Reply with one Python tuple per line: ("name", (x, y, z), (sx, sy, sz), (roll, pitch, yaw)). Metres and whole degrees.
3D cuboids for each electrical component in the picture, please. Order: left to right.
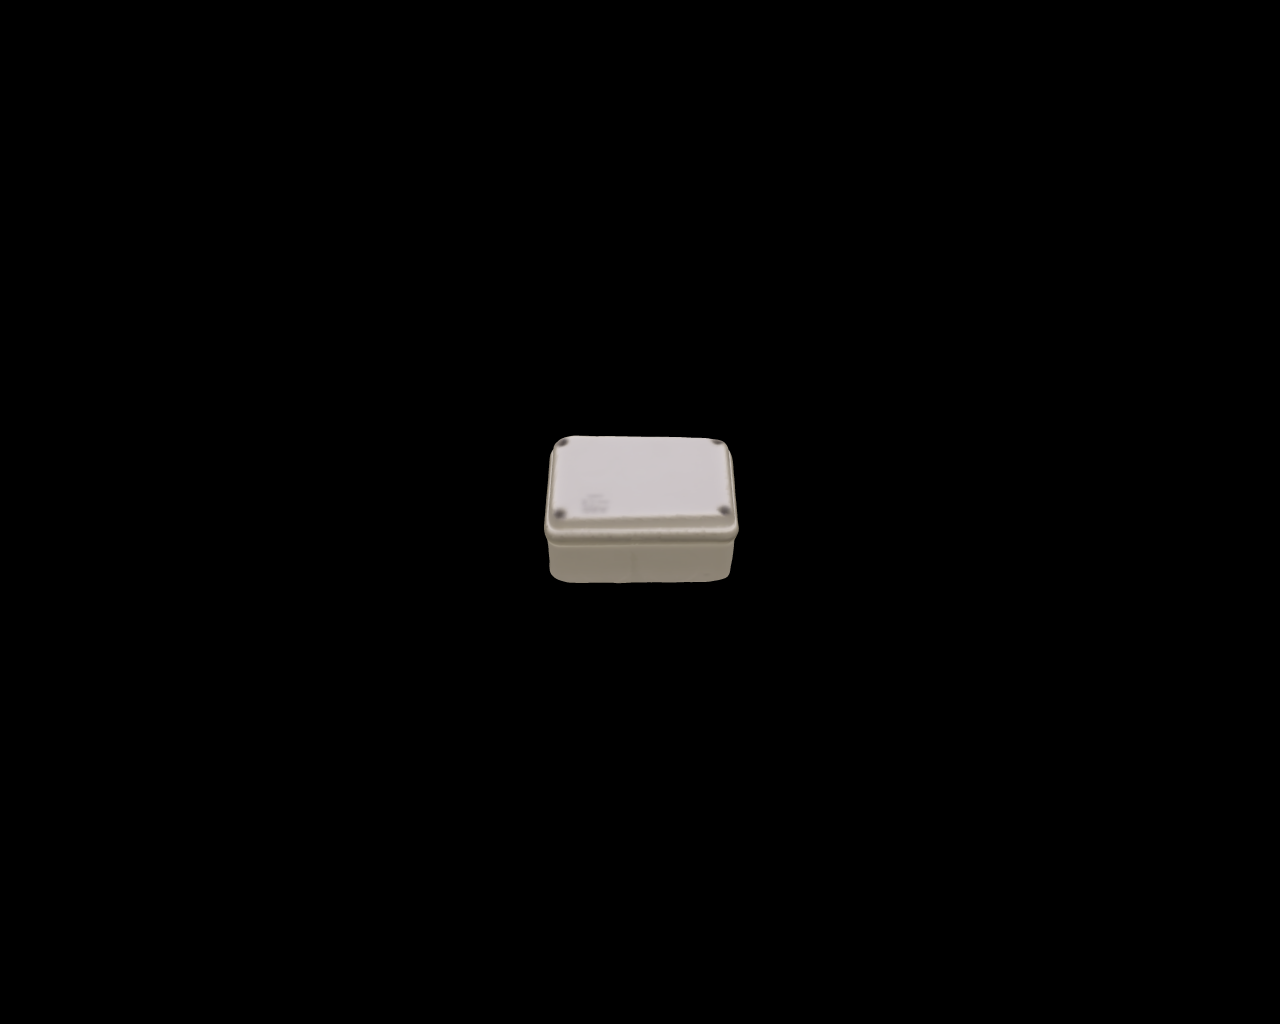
("electrical component", (0.001, -0.003, 0.650), (0.113, 0.078, 0.057), (0, -43, 0))
